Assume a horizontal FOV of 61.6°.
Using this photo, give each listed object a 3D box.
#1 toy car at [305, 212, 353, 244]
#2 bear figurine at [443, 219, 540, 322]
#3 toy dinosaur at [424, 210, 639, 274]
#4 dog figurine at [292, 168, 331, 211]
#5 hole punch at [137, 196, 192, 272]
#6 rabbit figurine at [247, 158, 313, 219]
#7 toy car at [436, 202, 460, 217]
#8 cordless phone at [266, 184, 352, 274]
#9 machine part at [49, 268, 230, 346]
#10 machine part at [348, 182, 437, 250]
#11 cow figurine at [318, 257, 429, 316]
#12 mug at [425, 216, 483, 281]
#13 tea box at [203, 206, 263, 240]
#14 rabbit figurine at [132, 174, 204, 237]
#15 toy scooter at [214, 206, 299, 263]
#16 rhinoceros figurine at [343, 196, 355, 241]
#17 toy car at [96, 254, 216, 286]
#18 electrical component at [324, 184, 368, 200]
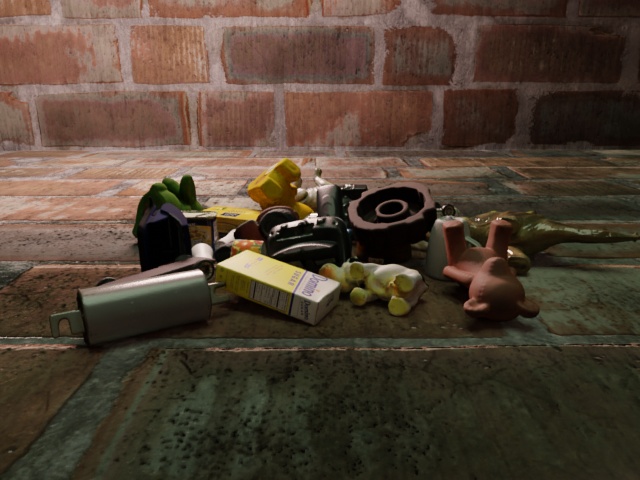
[{"bbox_3d":[-0.002,-0.003,1.042,0.109,0.102,0.161,6,15,23],"label":"toy car"},{"bbox_3d":[0.258,0.045,0.830,0.120,0.131,0.196,-1,10,5],"label":"bear figurine"},{"bbox_3d":[0.382,-0.012,1.059,0.472,0.105,0.198,8,17,29],"label":"toy dinosaur"},{"bbox_3d":[0.016,-0.077,1.341,0.172,0.121,0.191,-42,52,-17],"label":"dog figurine"},{"bbox_3d":[-0.281,-0.002,0.999,0.092,0.142,0.116,-3,30,-5],"label":"hole punch"},{"bbox_3d":[-0.089,-0.079,1.263,0.162,0.173,0.122,-31,24,43],"label":"rabbit figurine"},{"bbox_3d":[0.251,-0.061,1.331,0.202,0.056,0.074,-5,10,-22],"label":"toy car"},{"bbox_3d":[-0.021,-0.024,0.961,0.147,0.088,0.184,-9,53,12],"label":"cordless phone"},{"bbox_3d":[-0.244,0.091,0.751,0.243,0.079,0.079,-9,18,-29],"label":"machine part"},{"bbox_3d":[0.140,-0.046,1.033,0.179,0.055,0.179,-11,31,7],"label":"machine part"},{"bbox_3d":[0.085,0.063,0.865,0.168,0.068,0.098,12,14,29],"label":"cow figurine"},{"bbox_3d":[0.241,0.015,0.965,0.081,0.107,0.110,-15,19,-37],"label":"mug"},{"bbox_3d":[-0.186,-0.030,1.199,0.170,0.068,0.098,7,17,21],"label":"tea box"},{"bbox_3d":[-0.333,-0.067,1.230,0.121,0.159,0.170,-3,-2,25],"label":"rabbit figurine"},{"bbox_3d":[-0.116,-0.008,1.062,0.184,0.075,0.135,-29,-1,9],"label":"toy scooter"},{"bbox_3d":[0.084,-0.047,1.172,0.190,0.112,0.073,-23,24,-7],"label":"rhinoceros figurine"},{"bbox_3d":[-0.265,0.068,0.879,0.202,0.053,0.089,-18,13,-38],"label":"toy car"},{"bbox_3d":[0.069,-0.073,1.265,0.134,0.114,0.058,0,18,6],"label":"electrical component"}]
